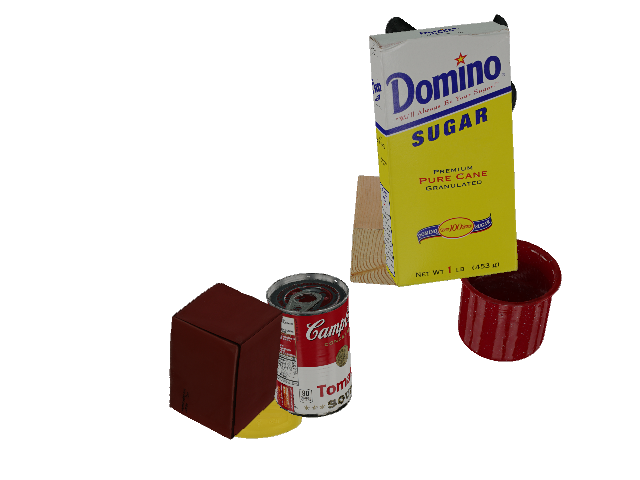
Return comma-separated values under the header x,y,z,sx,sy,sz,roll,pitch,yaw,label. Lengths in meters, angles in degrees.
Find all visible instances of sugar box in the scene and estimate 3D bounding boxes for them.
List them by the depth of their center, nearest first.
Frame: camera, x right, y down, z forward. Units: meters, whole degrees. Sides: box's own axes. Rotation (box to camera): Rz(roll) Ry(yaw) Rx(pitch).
x,y,z,sx,sy,sz,roll,pitch,yaw,label
0.088,-0.061,0.756,0.093,0.176,0.048,-8,21,-6,sugar box

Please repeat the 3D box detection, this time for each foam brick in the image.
x,y,z,sx,sy,sz,roll,pitch,yaw,label
-0.062,0.077,0.690,0.053,0.078,0.051,23,36,24,foam brick

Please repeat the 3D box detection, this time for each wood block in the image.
x,y,z,sx,sy,sz,roll,pitch,yaw,label
0.096,-0.019,1.620,0.091,0.090,0.206,4,25,2,wood block

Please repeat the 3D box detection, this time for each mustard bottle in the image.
x,y,z,sx,sy,sz,roll,pitch,yaw,label
-0.079,0.150,1.245,0.096,0.058,0.191,-5,30,-6,mustard bottle

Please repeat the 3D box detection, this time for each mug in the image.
x,y,z,sx,sy,sz,roll,pitch,yaw,label
0.167,0.050,0.997,0.093,0.081,0.117,-12,41,-13,mug

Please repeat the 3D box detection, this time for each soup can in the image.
x,y,z,sx,sy,sz,roll,pitch,yaw,label
-0.009,0.088,0.891,0.068,0.102,0.068,-2,25,1,soup can

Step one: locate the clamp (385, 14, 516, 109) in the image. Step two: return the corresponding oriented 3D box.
x,y,z,sx,sy,sz,roll,pitch,yaw,label
0.124,-0.155,0.985,0.120,0.171,0.039,-1,-44,-1,clamp
